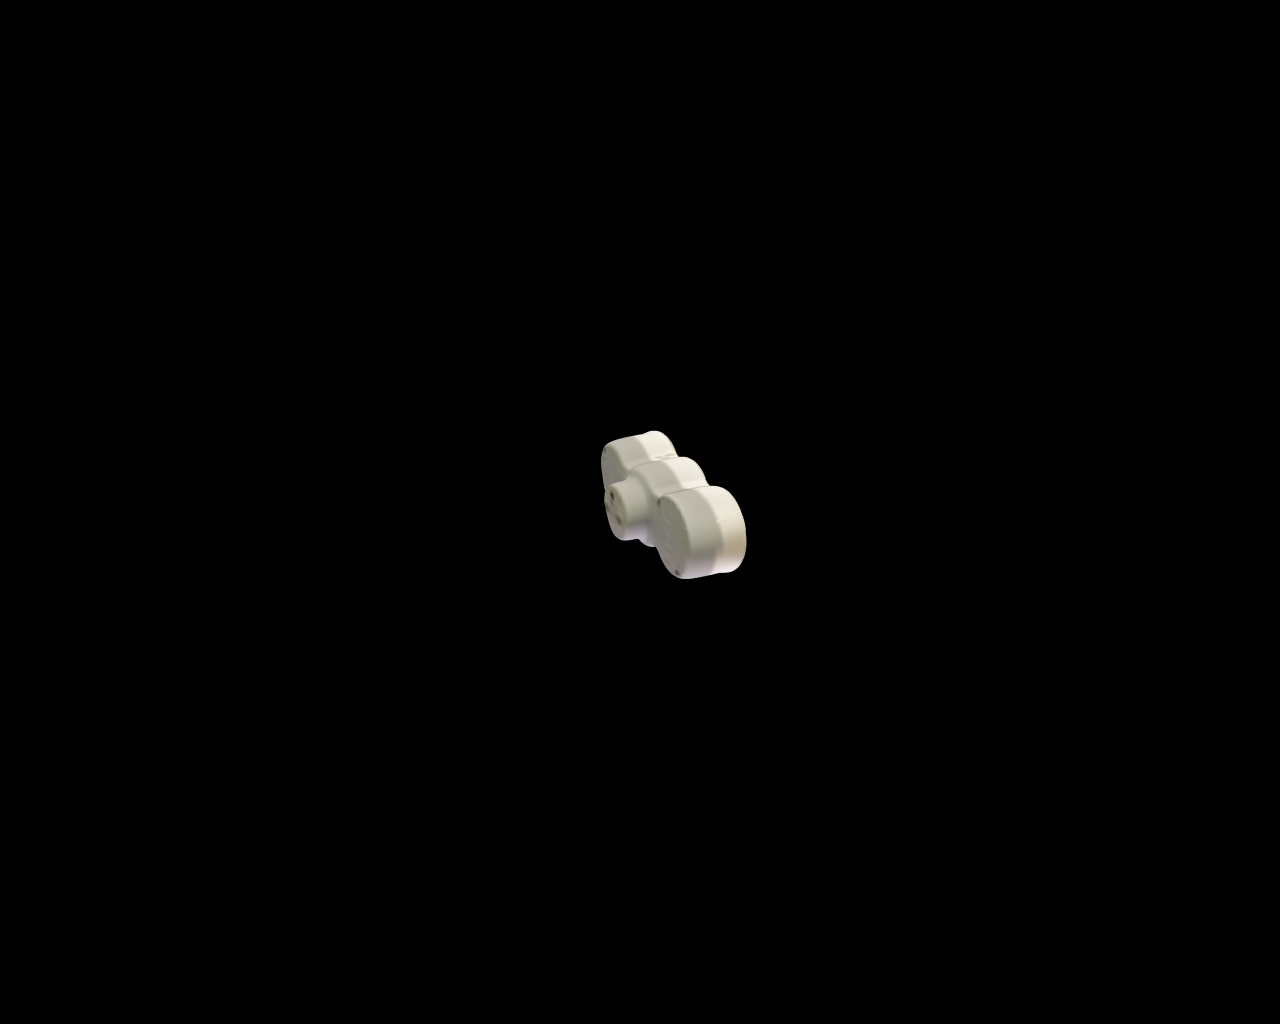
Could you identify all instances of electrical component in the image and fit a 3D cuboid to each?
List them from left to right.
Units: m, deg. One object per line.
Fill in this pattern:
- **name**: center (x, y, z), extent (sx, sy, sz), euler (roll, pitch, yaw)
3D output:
- **electrical component**: center (0.001, -0.003, 0.650), extent (0.074, 0.052, 0.138), euler (-11, 29, -21)
